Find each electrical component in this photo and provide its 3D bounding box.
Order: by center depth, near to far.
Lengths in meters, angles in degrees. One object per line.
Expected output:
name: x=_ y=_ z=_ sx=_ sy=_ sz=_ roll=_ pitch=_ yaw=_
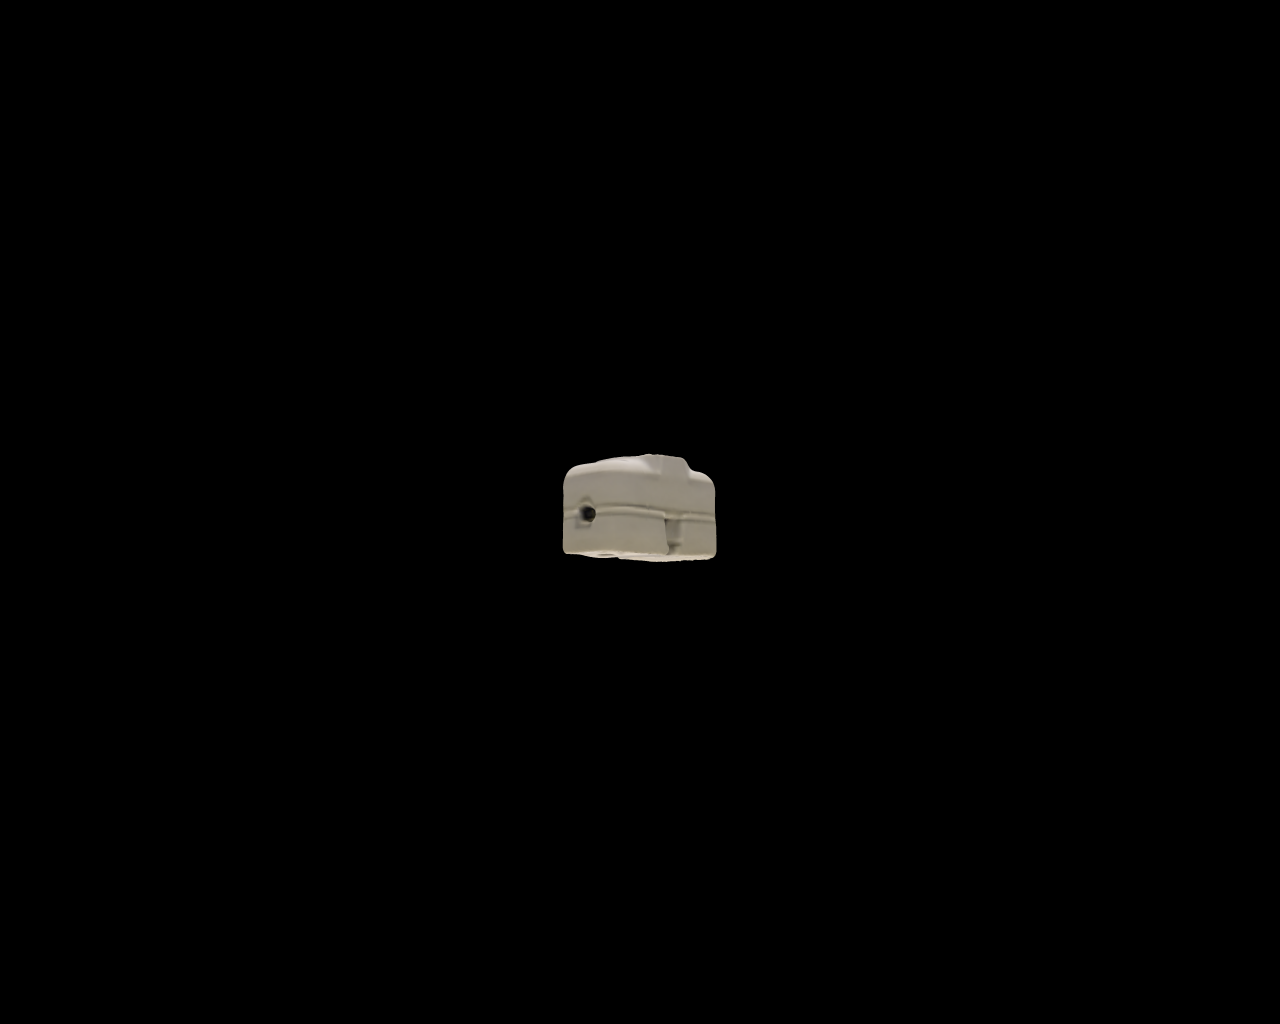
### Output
electrical component: x=0.001 y=-0.003 z=0.650 sx=0.053 sy=0.059 sz=0.095 roll=-6 pitch=-9 yaw=43
